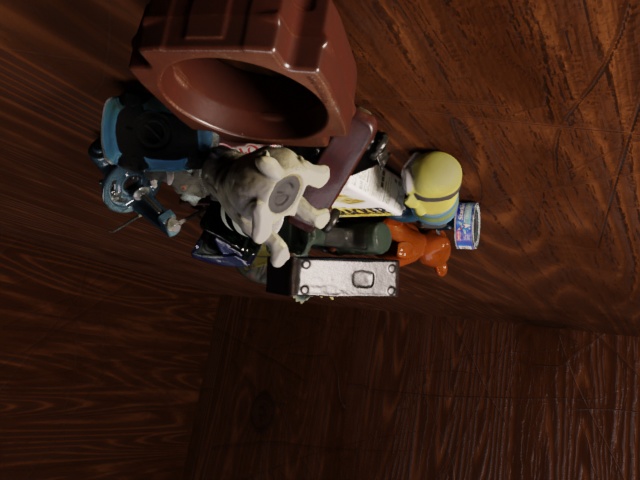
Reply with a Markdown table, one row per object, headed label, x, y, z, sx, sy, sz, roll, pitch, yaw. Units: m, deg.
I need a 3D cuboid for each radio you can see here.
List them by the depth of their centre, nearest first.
| label | x | y | z | sx | sy | sz | roll | pitch | yaw |
| --- | --- | --- | --- | --- | --- | --- | --- | --- | --- |
| radio | 0.027 | 0.067 | 0.988 | 0.229 | 0.073 | 0.131 | 1 | 179 | -24 |

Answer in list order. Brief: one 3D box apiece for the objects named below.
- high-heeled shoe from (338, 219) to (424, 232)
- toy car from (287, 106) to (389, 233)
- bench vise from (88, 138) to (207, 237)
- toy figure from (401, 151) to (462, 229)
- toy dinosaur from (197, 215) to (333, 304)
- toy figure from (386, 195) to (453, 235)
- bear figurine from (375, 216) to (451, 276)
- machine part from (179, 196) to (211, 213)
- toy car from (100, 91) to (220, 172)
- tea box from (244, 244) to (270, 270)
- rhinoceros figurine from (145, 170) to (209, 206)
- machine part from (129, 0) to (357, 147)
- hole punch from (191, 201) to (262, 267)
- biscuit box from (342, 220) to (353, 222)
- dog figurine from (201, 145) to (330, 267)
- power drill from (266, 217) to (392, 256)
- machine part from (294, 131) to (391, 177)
| label | x | y | z | sx | sy | sz | roll | pitch | yaw |
| --- | --- | --- | --- | --- | --- | --- | --- | --- | --- |
| high-heeled shoe | 0.107 | -0.031 | 1.182 | 0.249 | 0.145 | 0.086 | 38 | 170 | 2 |
| toy car | 0.014 | -0.093 | 0.728 | 0.089 | 0.053 | 0.202 | 26 | 127 | -6 |
| bench vise | -0.329 | -0.075 | 0.995 | 0.241 | 0.129 | 0.223 | 39 | 151 | 25 |
| toy figure | 0.177 | -0.075 | 0.827 | 0.089 | 0.082 | 0.180 | -14 | 153 | 14 |
| toy dinosaur | -0.126 | 0.050 | 1.354 | 0.405 | 0.192 | 0.131 | 7 | 168 | 7 |
| toy figure | 0.180 | -0.053 | 0.971 | 0.154 | 0.058 | 0.064 | 13 | 165 | -23 |
| bear figurine | 0.203 | 0.006 | 1.082 | 0.196 | 0.120 | 0.132 | 13 | 164 | -23 |
| machine part | -0.189 | -0.084 | 1.082 | 0.179 | 0.056 | 0.179 | 6 | 175 | 0 |
| toy car | -0.224 | -0.153 | 0.771 | 0.162 | 0.109 | 0.103 | 1 | -168 | -12 |
| tea box | -0.098 | -0.010 | 1.101 | 0.098 | 0.068 | 0.170 | -17 | -165 | 18 |
| rhinoceros figurine | -0.199 | -0.109 | 0.891 | 0.073 | 0.112 | 0.190 | 1 | 173 | 43 |
| machine part | -0.070 | -0.175 | 0.554 | 0.201 | 0.087 | 0.201 | 5 | 165 | 17 |
| hole punch | -0.160 | -0.009 | 0.963 | 0.116 | 0.142 | 0.092 | 28 | 130 | -10 |
| biscuit box | 0.019 | -0.016 | 1.249 | 0.203 | 0.063 | 0.059 | 10 | 168 | 2 |
| dog figurine | -0.095 | -0.081 | 0.664 | 0.191 | 0.121 | 0.172 | 37 | 149 | 27 |
| power drill | -0.002 | -0.003 | 0.992 | 0.232 | 0.086 | 0.207 | 1 | 172 | 43 |
| machine part | 0.030 | -0.117 | 0.762 | 0.139 | 0.084 | 0.039 | -6 | -168 | 30 |
